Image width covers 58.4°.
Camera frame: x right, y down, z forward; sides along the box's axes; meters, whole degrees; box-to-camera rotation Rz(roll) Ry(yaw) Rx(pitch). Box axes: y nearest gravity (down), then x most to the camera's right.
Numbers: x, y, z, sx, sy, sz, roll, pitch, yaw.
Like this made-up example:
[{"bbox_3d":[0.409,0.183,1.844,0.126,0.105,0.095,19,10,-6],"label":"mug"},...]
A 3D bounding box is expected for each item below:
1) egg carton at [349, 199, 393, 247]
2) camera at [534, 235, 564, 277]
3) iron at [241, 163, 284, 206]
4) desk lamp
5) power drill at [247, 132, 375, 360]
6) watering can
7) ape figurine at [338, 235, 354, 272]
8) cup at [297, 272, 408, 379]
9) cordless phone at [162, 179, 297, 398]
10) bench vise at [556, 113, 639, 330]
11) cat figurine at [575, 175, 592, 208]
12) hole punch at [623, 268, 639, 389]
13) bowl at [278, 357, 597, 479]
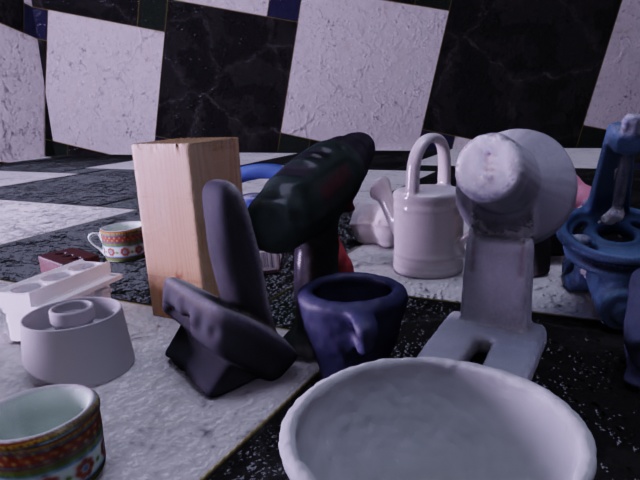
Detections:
[{"bbox_3d":[0.126,-0.036,1.002,0.107,0.069,0.151,9,18,39],"label":"egg carton"},{"bbox_3d":[0.306,-0.015,0.823,0.137,0.101,0.143,-2,14,1],"label":"camera"},{"bbox_3d":[-0.129,-0.075,1.050,0.258,0.141,0.118,-4,14,-7],"label":"iron"},{"bbox_3d":[0.173,0.002,0.545,0.117,0.214,0.204,5,16,27],"label":"desk lamp"},{"bbox_3d":[0.005,0.002,0.583,0.075,0.208,0.230,4,15,24],"label":"power drill"},{"bbox_3d":[0.145,-0.052,0.807,0.172,0.194,0.101,4,15,23],"label":"watering can"},{"bbox_3d":[0.006,0.022,0.742,0.076,0.092,0.078,-2,14,2],"label":"ape figurine"},{"bbox_3d":[0.030,0.087,0.474,0.092,0.095,0.117,-4,14,-7],"label":"cup"},{"bbox_3d":[-0.092,0.032,0.528,0.094,0.185,0.147,-14,18,-37],"label":"cordless phone"},{"bbox_3d":[0.314,-0.033,0.648,0.121,0.220,0.207,-4,14,-5],"label":"bench vise"},{"bbox_3d":[0.404,-0.047,0.901,0.067,0.118,0.128,-1,14,5],"label":"cat figurine"},{"bbox_3d":[0.314,0.076,0.478,0.108,0.091,0.101,5,16,28],"label":"hole punch"},{"bbox_3d":[0.063,0.134,0.323,0.167,0.075,0.167,-2,14,1],"label":"bowl"}]
